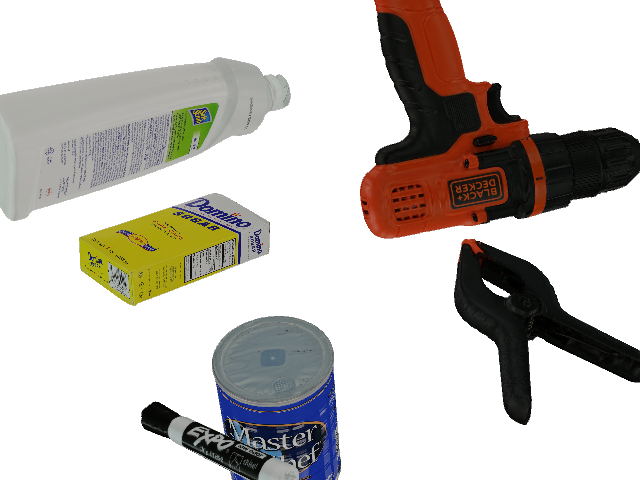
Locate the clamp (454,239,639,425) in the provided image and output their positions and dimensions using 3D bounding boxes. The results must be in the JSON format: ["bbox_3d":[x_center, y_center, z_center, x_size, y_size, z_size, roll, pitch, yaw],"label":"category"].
[{"bbox_3d":[0.164,0.061,0.805,0.120,0.039,0.171,-4,45,-21],"label":"clamp"}]

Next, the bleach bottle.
[{"bbox_3d":[-0.141,-0.093,0.870,0.250,0.068,0.103,-16,-31,-28],"label":"bleach bottle"}]

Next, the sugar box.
[{"bbox_3d":[-0.146,0.004,1.091,0.175,0.048,0.093,-25,40,-38],"label":"sugar box"}]

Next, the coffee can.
[{"bbox_3d":[-0.036,0.151,0.934,0.103,0.140,0.103,-3,38,2],"label":"coffee can"}]

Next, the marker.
[{"bbox_3d":[-0.064,0.122,0.636,0.121,0.020,0.020,16,10,38],"label":"marker"}]

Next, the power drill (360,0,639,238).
[{"bbox_3d":[0.104,-0.103,0.663,0.184,0.187,0.057,-12,7,-9],"label":"power drill"}]
